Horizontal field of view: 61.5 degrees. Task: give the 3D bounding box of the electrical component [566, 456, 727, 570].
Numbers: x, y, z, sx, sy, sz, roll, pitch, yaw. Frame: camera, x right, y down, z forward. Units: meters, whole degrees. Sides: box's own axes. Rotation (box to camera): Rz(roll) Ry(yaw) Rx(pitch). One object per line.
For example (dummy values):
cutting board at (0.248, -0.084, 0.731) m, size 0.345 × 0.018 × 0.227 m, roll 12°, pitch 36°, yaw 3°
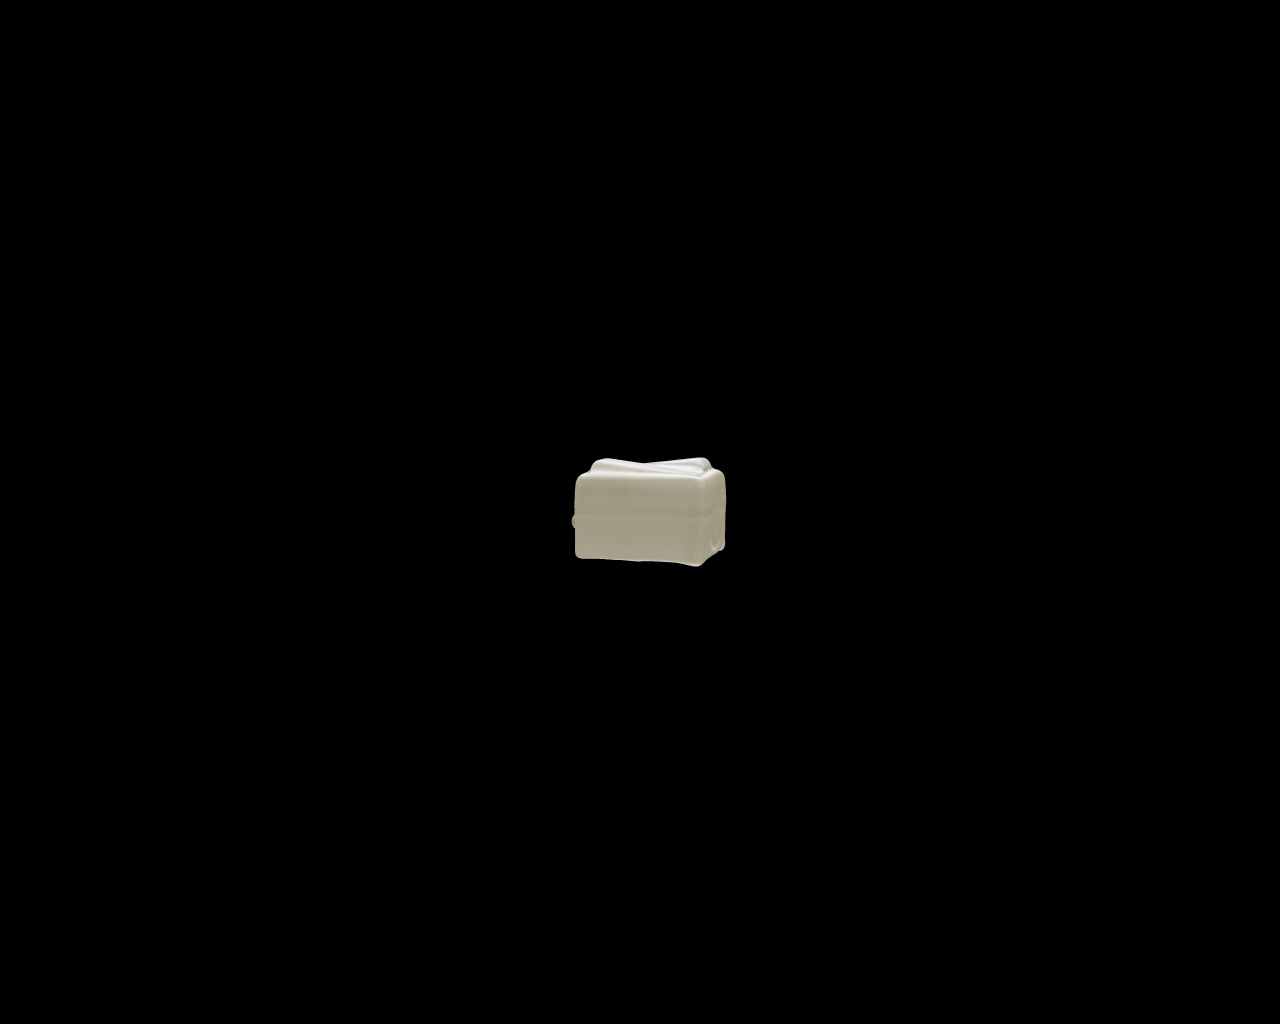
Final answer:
electrical component at (0.001, -0.003, 0.650) m, size 0.096 × 0.061 × 0.062 m, roll 2°, pitch 8°, yaw 18°
